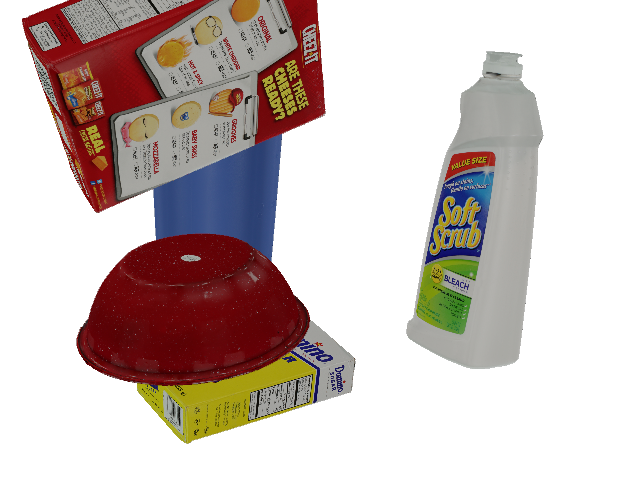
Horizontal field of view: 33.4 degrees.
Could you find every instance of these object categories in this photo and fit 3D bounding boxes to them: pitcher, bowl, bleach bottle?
[{"bbox_3d":[-0.096,-0.053,1.040,0.149,0.243,0.145,-2,15,-17],"label":"pitcher"},{"bbox_3d":[-0.088,0.037,0.731,0.162,0.055,0.162,-3,22,1],"label":"bowl"},{"bbox_3d":[0.130,-0.028,0.875,0.067,0.251,0.103,-4,16,-32],"label":"bleach bottle"}]

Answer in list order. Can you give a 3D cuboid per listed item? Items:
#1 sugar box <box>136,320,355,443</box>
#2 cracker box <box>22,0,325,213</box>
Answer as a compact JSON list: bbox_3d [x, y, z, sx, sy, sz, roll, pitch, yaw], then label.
[{"bbox_3d":[-0.066,0.120,0.961,0.175,0.048,0.093,-15,33,-32],"label":"sugar box"},{"bbox_3d":[-0.108,-0.134,0.838,0.213,0.072,0.164,-26,-35,-15],"label":"cracker box"}]
